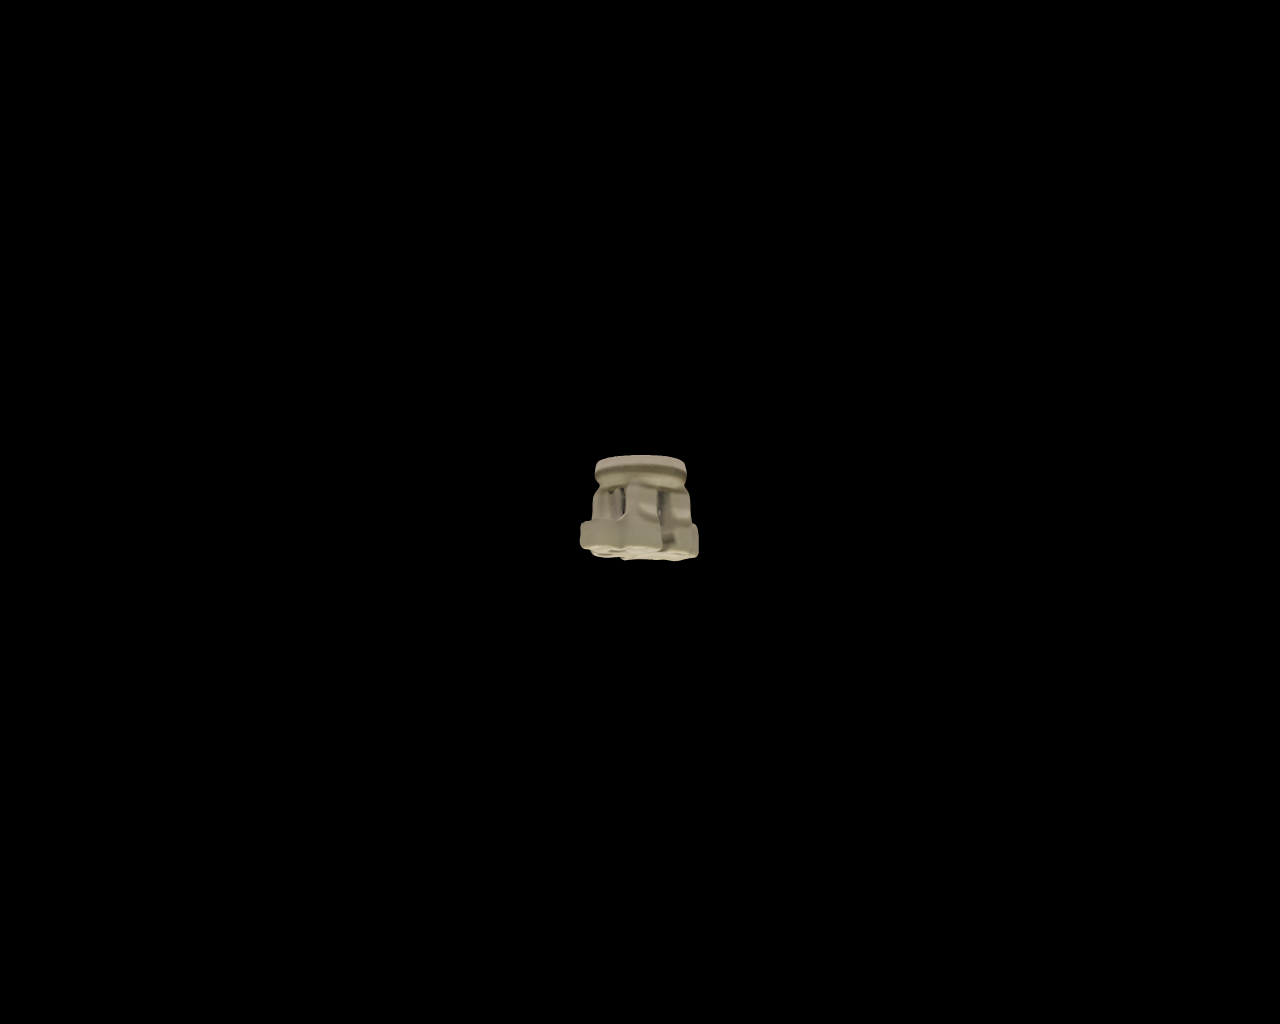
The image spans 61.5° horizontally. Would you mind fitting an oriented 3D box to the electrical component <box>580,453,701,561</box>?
[{"bbox_3d":[0.001,-0.003,0.650,0.078,0.057,0.058,8,-13,-39],"label":"electrical component"}]
